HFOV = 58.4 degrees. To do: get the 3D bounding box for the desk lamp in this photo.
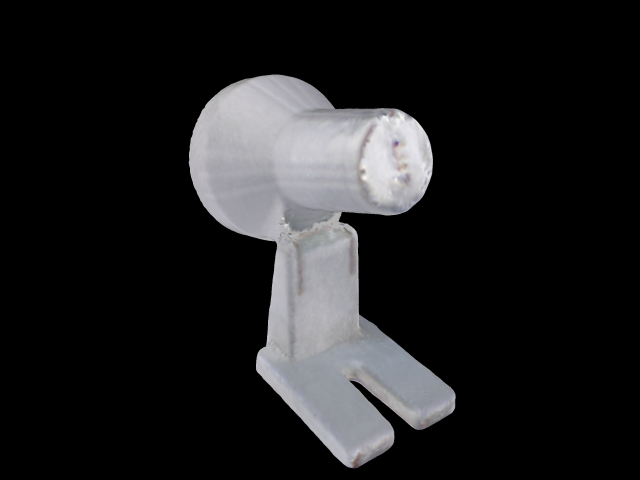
[{"bbox_3d":[0.004,0.001,0.400,0.118,0.214,0.202,-19,34,-31],"label":"desk lamp"}]
